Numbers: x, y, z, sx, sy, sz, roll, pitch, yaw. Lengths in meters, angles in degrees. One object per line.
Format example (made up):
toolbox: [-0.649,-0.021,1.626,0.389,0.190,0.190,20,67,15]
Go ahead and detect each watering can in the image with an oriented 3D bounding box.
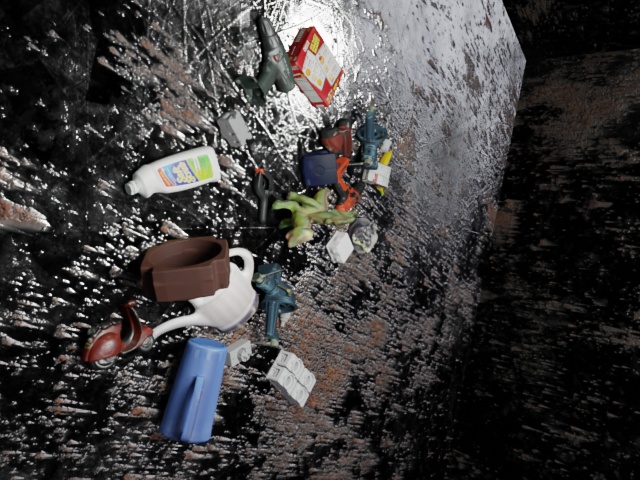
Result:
watering can: [-0.296,0.178,1.403,0.352,0.105,0.220,-48,135,-20]

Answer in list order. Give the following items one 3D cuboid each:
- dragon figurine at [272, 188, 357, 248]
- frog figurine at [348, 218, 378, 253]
dragon figurine: [0.005,-0.082,1.633,0.417,0.244,0.120,-35,133,-47]
frog figurine: [0.167,-0.017,2.019,0.159,0.123,0.137,-49,134,-88]
